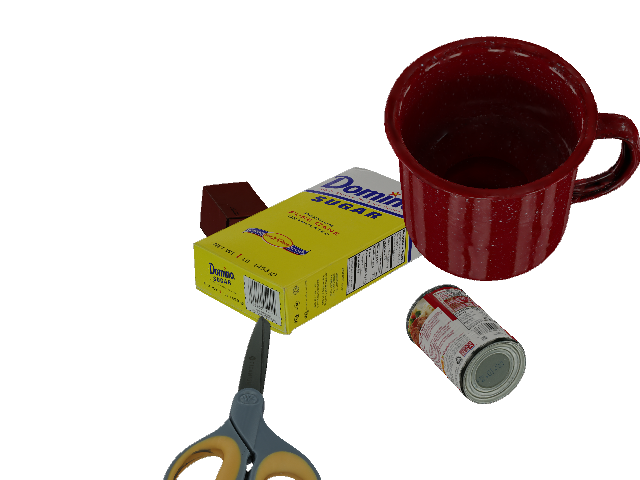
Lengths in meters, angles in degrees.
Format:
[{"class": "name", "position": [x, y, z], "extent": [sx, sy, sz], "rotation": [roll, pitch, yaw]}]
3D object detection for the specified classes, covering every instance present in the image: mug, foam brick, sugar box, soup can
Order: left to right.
[{"class": "foam brick", "position": [-0.088, -0.020, 1.106], "extent": [0.052, 0.051, 0.078], "rotation": [-6, 31, -23]}, {"class": "sugar box", "position": [0.003, 0.001, 0.785], "extent": [0.093, 0.048, 0.175], "rotation": [25, 40, 35]}, {"class": "soup can", "position": [0.131, 0.092, 0.964], "extent": [0.068, 0.068, 0.102], "rotation": [0, 25, -26]}, {"class": "mug", "position": [0.090, -0.036, 0.501], "extent": [0.117, 0.093, 0.081], "rotation": [-7, -34, 3]}]

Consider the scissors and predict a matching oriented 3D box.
[{"class": "scissors", "position": [-0.027, 0.107, 0.628], "extent": [0.096, 0.016, 0.201], "rotation": [13, 31, 14]}]
